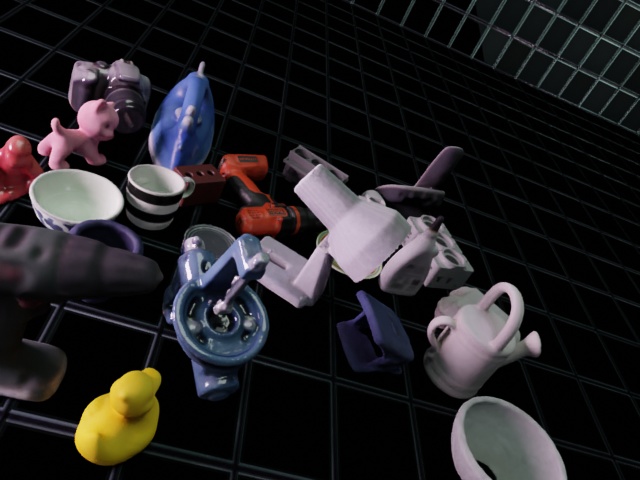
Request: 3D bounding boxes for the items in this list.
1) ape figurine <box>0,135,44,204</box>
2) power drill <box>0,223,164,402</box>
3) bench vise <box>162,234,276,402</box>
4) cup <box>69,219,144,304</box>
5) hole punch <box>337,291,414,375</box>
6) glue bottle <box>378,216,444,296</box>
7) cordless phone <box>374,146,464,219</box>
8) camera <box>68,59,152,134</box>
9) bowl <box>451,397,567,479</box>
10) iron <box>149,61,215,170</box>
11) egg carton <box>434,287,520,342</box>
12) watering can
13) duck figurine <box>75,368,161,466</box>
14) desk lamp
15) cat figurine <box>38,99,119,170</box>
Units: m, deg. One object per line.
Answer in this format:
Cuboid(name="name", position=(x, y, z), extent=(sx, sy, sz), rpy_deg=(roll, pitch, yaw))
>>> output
Cuboid(name="ape figurine", position=(-0.433, -0.106, 0.813), extent=(0.078, 0.092, 0.076), rpy_deg=(8, 38, -27))
Cuboid(name="power drill", position=(-0.293, 0.069, 0.577), extent=(0.230, 0.208, 0.075), rpy_deg=(17, 35, -16))
Cuboid(name="bench vise", position=(-0.133, 0.057, 0.695), extent=(0.122, 0.219, 0.207), rpy_deg=(-14, 52, -45))
Cuboid(name="cup", position=(-0.272, 0.044, 0.726), extent=(0.092, 0.095, 0.117), rpy_deg=(-13, 51, -45))
Cuboid(name="hole punch", position=(0.092, 0.138, 0.866), extent=(0.101, 0.091, 0.108), rpy_deg=(9, 38, -27))
Cuboid(name="glue bottle", position=(0.170, 0.026, 0.997), extent=(0.078, 0.173, 0.037), rpy_deg=(12, 37, -23))
Cuboid(name="cordless phone", position=(0.216, -0.133, 1.229), extent=(0.148, 0.185, 0.094), rpy_deg=(0, 42, -35))
Cuboid(name="camera", position=(-0.378, -0.268, 1.059), extent=(0.144, 0.100, 0.136), rpy_deg=(4, 41, -32))
Cuboid(name="bowl", position=(0.240, 0.300, 0.772), extent=(0.168, 0.074, 0.167), rpy_deg=(19, 35, -14))
Cuboid(name="iron", position=(-0.244, -0.223, 1.059), extent=(0.119, 0.141, 0.258), rpy_deg=(16, 36, -18))
Cuboid(name="egg carton", position=(0.275, 0.150, 1.001), extent=(0.150, 0.069, 0.107), rpy_deg=(42, 36, 20))
Cuboid(name="watering can", position=(0.254, 0.147, 0.878), extent=(0.173, 0.194, 0.100), rpy_deg=(4, 40, -31))
Cuboid(name="duck figurine", position=(-0.206, 0.178, 0.604), extent=(0.077, 0.086, 0.105), rpy_deg=(33, 34, 7))
Cuboid(name="desk lamp", position=(0.008, 0.003, 0.874), extent=(0.203, 0.213, 0.118), rpy_deg=(32, 34, 5))
Cuboid(name="cat figurine", position=(-0.380, -0.182, 0.928), extent=(0.067, 0.117, 0.128), rpy_deg=(41, 36, 19))
